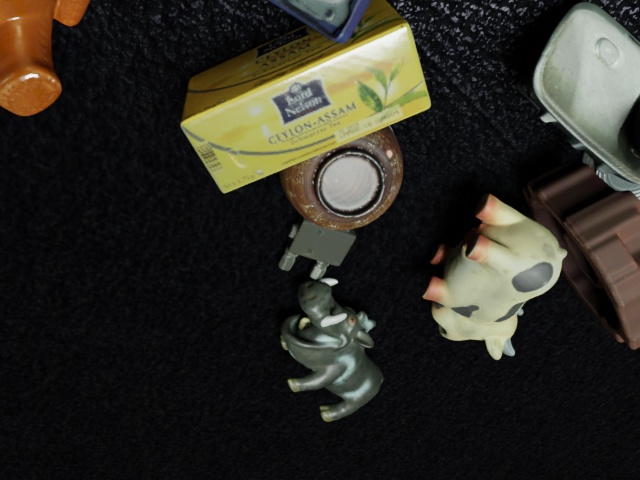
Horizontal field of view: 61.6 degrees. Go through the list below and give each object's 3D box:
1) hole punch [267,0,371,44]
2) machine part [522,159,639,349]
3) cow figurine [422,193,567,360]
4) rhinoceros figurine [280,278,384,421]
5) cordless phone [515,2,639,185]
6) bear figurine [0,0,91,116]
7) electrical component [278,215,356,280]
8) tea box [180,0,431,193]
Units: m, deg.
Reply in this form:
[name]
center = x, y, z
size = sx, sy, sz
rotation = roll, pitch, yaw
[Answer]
[hole punch]
center = -0.011, -0.200, 0.340
size = 0.092, 0.116, 0.142
rotation = 10, 122, -32
[machine part]
center = 0.258, 0.009, 0.498
size = 0.056, 0.179, 0.179
rotation = -31, 124, 10
[cow figurine]
center = 0.174, 0.049, 0.547
size = 0.127, 0.085, 0.194
rotation = 25, 146, 1
[rhinoceros figurine]
center = 0.015, 0.124, 0.602
size = 0.112, 0.073, 0.190
rotation = -21, 126, 8
[cordless phone]
center = 0.222, -0.089, 0.396
size = 0.146, 0.184, 0.088
rotation = 37, 123, -11
[bear figurine]
center = -0.153, -0.188, 0.323
size = 0.196, 0.132, 0.120
rotation = -24, 149, 14
[electrical component]
center = -0.001, -0.002, 0.540
size = 0.063, 0.021, 0.094
rotation = 19, 121, -20
[tea box]
center = -0.014, -0.113, 0.411
size = 0.170, 0.098, 0.068
rotation = -23, 127, 7
